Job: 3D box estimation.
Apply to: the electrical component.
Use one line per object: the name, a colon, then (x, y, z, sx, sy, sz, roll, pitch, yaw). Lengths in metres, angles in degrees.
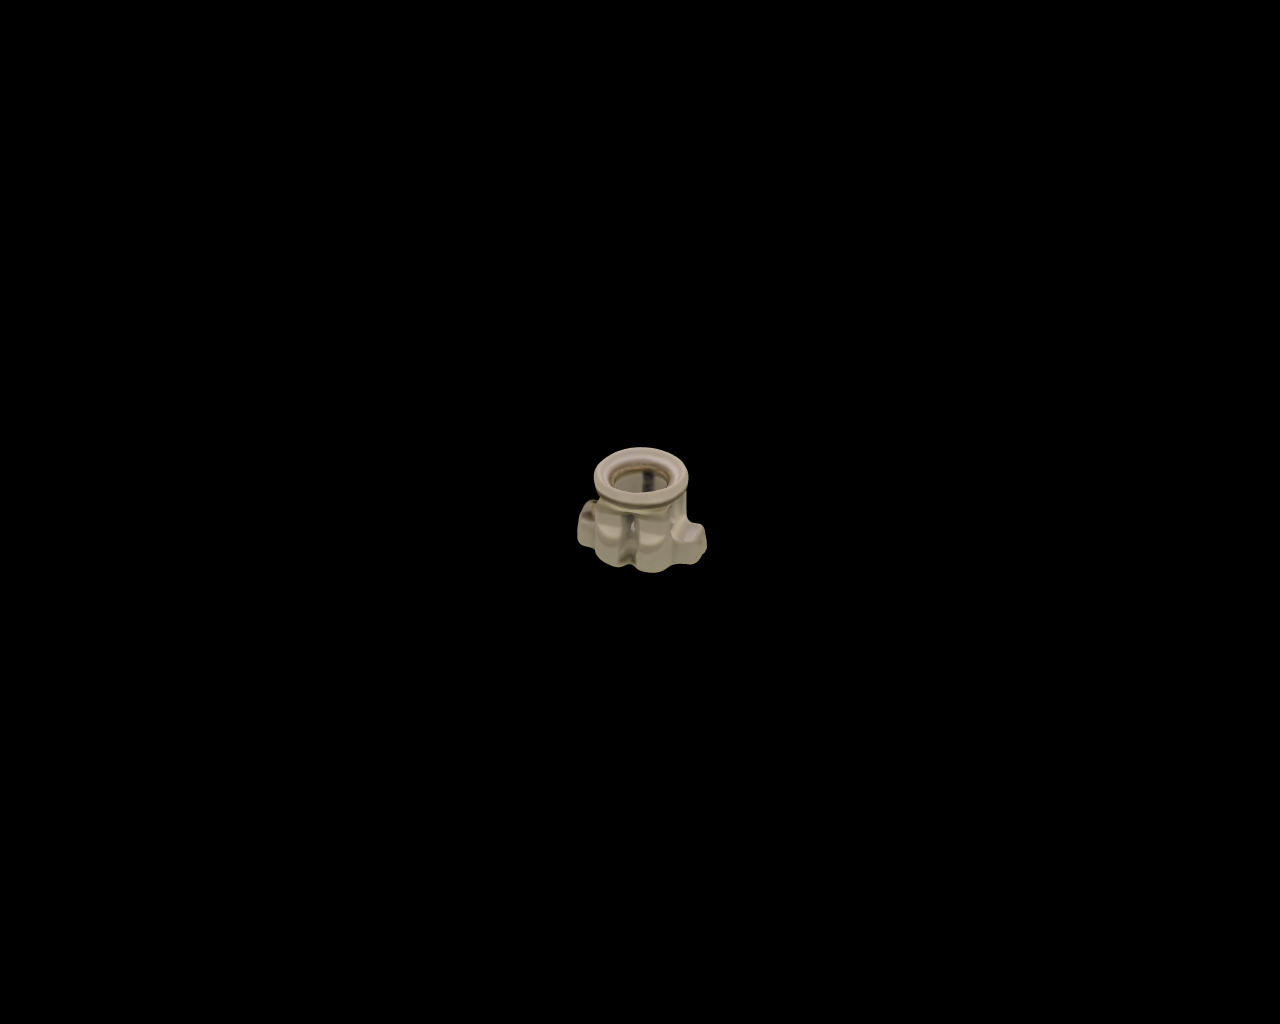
electrical component: (0.001, -0.003, 0.650, 0.078, 0.056, 0.058, 11, 36, 16)
